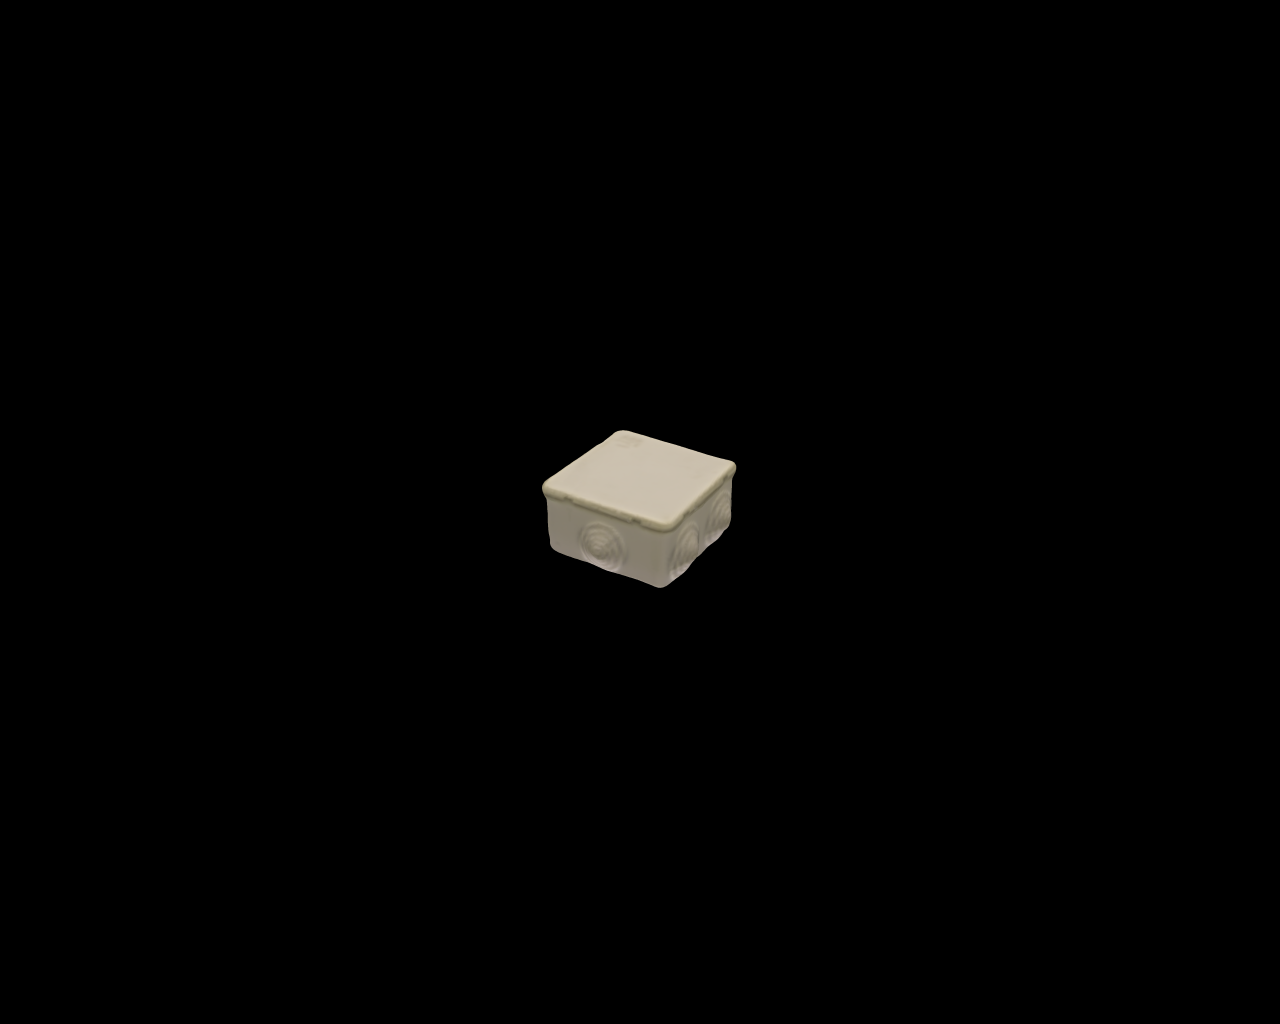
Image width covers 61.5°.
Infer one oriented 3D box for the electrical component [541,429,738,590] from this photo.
[{"bbox_3d":[0.001,-0.003,0.650,0.100,0.048,0.100,18,36,27],"label":"electrical component"}]
